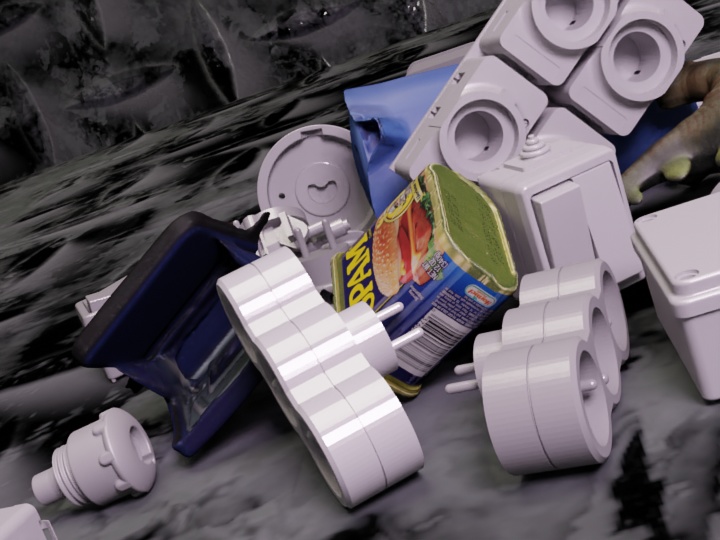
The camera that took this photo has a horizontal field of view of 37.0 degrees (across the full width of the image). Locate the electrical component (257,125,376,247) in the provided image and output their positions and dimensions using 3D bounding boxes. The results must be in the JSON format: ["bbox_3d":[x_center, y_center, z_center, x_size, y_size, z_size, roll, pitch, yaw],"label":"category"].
[{"bbox_3d":[-0.032,-0.071,0.920,0.108,0.108,0.060,-20,9,3],"label":"electrical component"}]

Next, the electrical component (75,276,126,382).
[{"bbox_3d":[-0.160,0.032,0.810,0.096,0.061,0.062,-25,16,-15],"label":"electrical component"}]

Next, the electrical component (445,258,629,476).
[{"bbox_3d":[0.074,0.043,0.484,0.074,0.052,0.138,-14,17,24],"label":"electrical component"}]

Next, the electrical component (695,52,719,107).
[{"bbox_3d":[0.275,-0.136,0.838,0.062,0.061,0.096,-17,9,8],"label":"electrical component"}]

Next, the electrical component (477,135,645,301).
[{"bbox_3d":[0.113,-0.029,0.600,0.062,0.096,0.061,-24,19,-14],"label":"electrical component"}]

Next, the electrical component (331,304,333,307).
[{"bbox_3d":[0.001,0.036,0.624,0.062,0.048,0.048,-21,13,-34],"label":"electrical component"}]

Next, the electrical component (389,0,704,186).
[{"bbox_3d":[0.119,-0.110,0.682,0.186,0.105,0.060,-56,13,2],"label":"electrical component"}]

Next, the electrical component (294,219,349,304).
[{"bbox_3d":[-0.018,0.008,0.674,0.077,0.079,0.043,-17,9,14],"label":"electrical component"}]

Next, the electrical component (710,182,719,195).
[{"bbox_3d":[0.210,-0.025,0.558,0.045,0.045,0.055,-19,16,5],"label":"electrical component"}]

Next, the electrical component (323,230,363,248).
[{"bbox_3d":[0.000,0.000,0.744,0.066,0.048,0.055,-24,23,-13],"label":"electrical component"}]

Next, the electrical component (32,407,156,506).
[{"bbox_3d":[-0.143,0.105,0.572,0.062,0.048,0.048,-25,15,7],"label":"electrical component"}]

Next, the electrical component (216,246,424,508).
[{"bbox_3d":[-0.007,0.039,0.505,0.074,0.052,0.138,-27,51,-13],"label":"electrical component"}]

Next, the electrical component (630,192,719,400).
[{"bbox_3d":[0.187,0.000,0.478,0.109,0.056,0.108,-18,15,10],"label":"electrical component"}]

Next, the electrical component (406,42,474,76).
[{"bbox_3d":[0.093,-0.144,0.989,0.078,0.113,0.057,-16,19,17],"label":"electrical component"}]

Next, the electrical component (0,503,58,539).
[{"bbox_3d":[-0.175,0.141,0.493,0.081,0.042,0.064,-14,14,22],"label":"electrical component"}]

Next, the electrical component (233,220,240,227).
[{"bbox_3d":[-0.084,0.003,0.781,0.066,0.076,0.047,-31,19,-34],"label":"electrical component"}]
